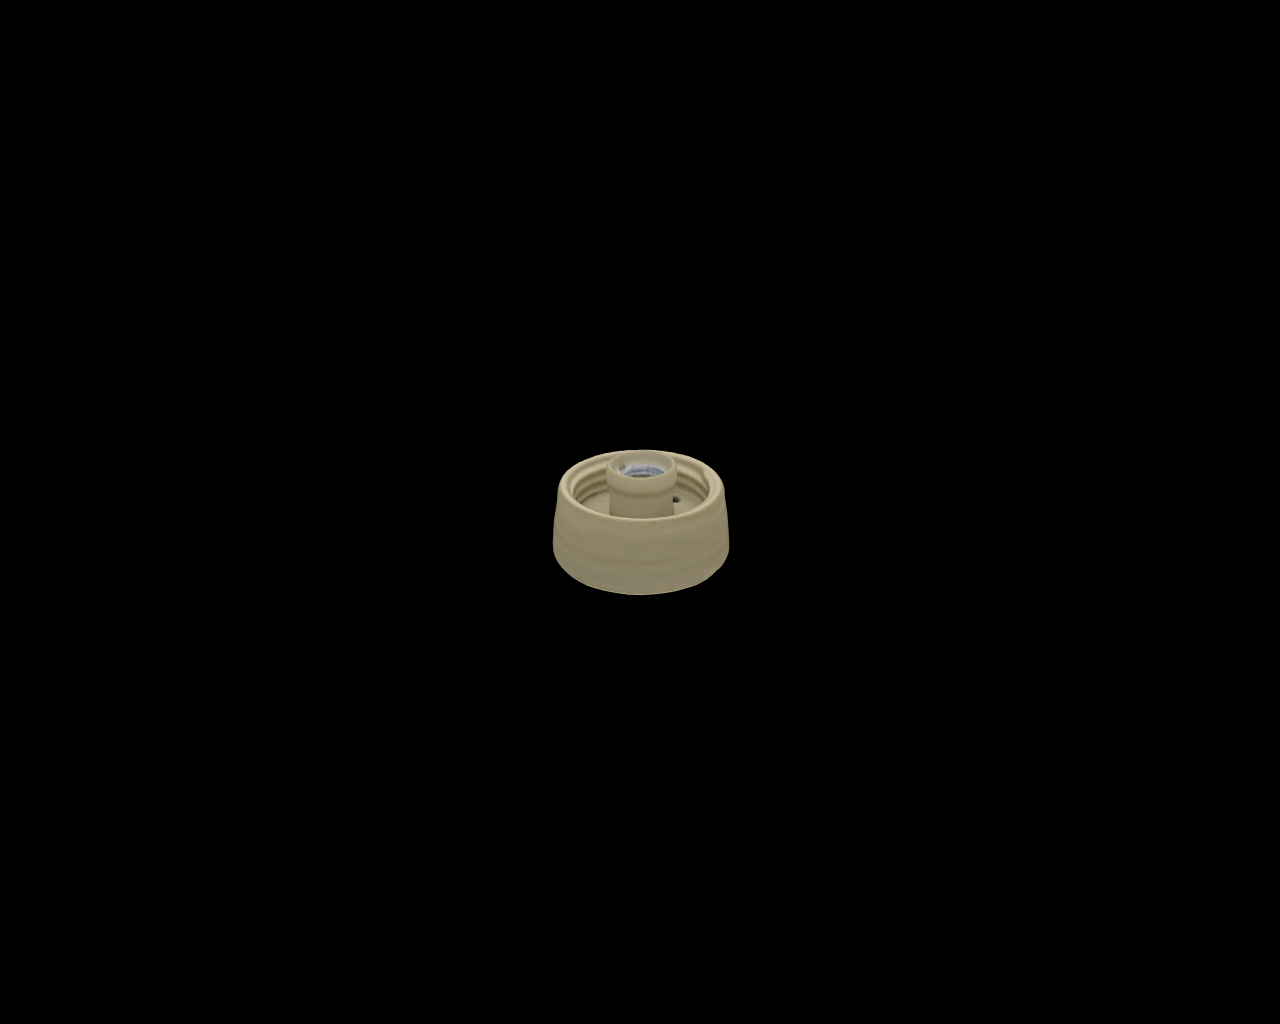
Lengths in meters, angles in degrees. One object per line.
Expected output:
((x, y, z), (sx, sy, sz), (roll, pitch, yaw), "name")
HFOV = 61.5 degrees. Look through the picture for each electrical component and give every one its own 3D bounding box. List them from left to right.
((0.001, -0.003, 0.650), (0.108, 0.060, 0.108), (0, 27, 0), "electrical component")
